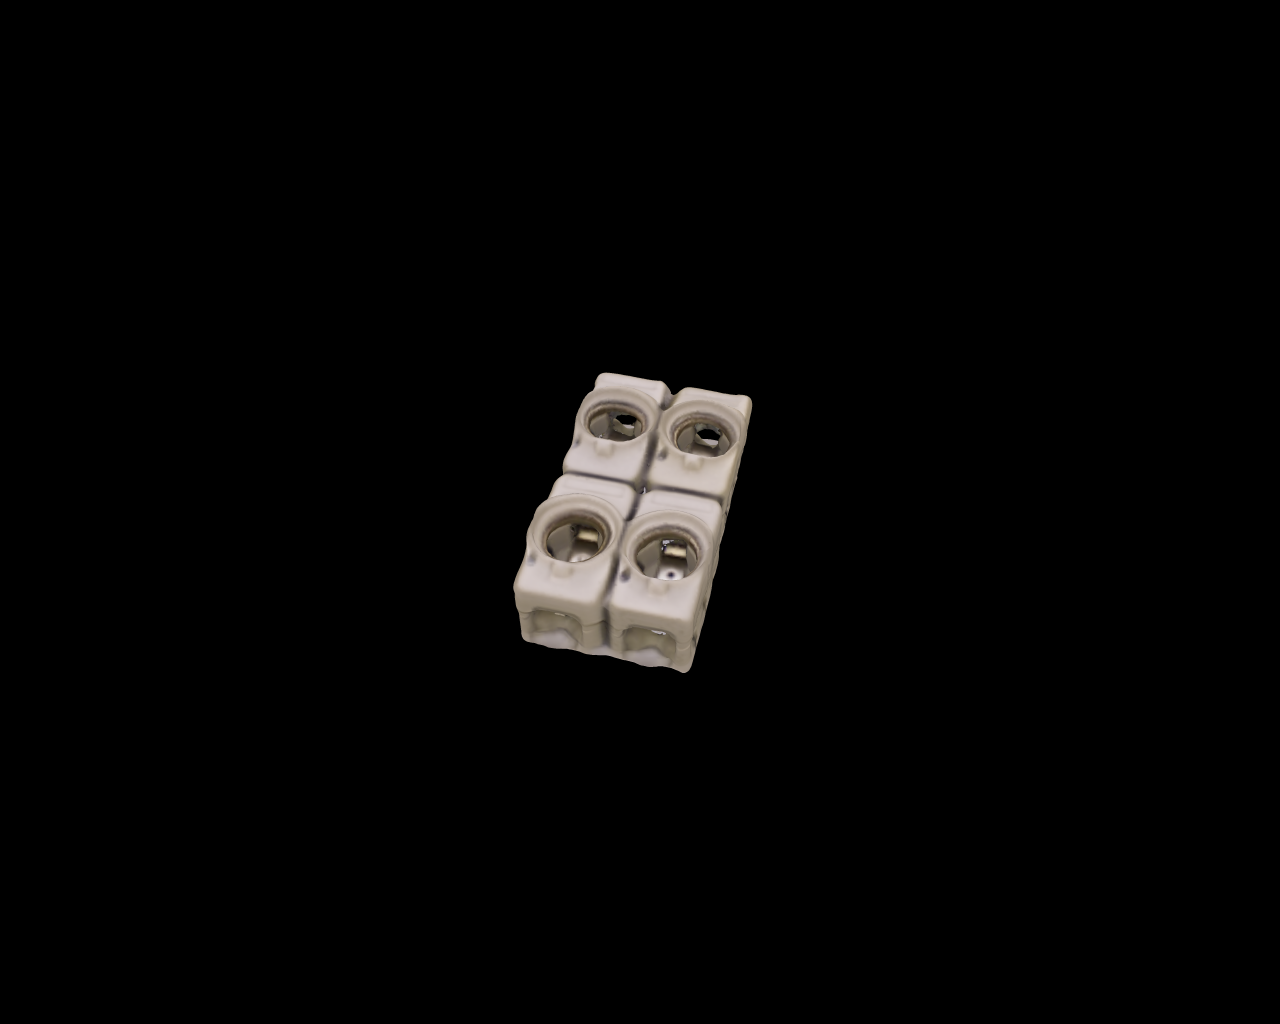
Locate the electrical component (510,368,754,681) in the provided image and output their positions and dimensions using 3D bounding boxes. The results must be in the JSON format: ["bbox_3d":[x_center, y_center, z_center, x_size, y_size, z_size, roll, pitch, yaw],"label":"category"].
[{"bbox_3d":[0.001,-0.003,0.650,0.105,0.186,0.060,11,-39,9],"label":"electrical component"}]
